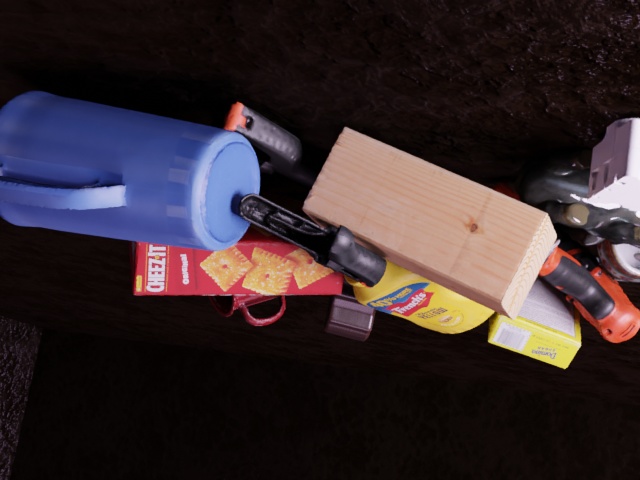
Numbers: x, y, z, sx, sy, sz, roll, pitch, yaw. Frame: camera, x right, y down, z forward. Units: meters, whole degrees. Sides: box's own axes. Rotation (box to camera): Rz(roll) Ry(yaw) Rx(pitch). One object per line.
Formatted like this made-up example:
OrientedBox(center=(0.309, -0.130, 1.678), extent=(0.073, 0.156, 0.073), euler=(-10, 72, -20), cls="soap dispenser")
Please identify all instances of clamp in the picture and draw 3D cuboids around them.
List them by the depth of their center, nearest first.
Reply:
OrientedBox(center=(0.017, 0.009, 0.958), extent=(0.120, 0.039, 0.171), euler=(27, 180, 44), cls="clamp")
OrientedBox(center=(-0.044, -0.082, 1.059), extent=(0.165, 0.036, 0.210), euler=(14, 169, 11), cls="clamp")

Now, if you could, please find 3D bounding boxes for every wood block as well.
OrientedBox(center=(0.101, -0.016, 0.986), extent=(0.206, 0.091, 0.090), euler=(26, 175, 22), cls="wood block")

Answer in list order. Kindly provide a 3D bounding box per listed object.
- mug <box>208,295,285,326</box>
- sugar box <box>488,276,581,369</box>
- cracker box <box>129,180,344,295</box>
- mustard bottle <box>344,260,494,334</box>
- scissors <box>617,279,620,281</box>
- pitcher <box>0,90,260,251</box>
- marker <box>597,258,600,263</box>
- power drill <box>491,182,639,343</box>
OrientedBox(center=(-0.078, 0.044, 1.227), extent=(0.081, 0.117, 0.093), euler=(-15, 156, -26), cls="mug")
OrientedBox(center=(0.240, 0.060, 1.195), extent=(0.093, 0.176, 0.048), euler=(20, 124, -2), cls="sugar box")
OrientedBox(center=(-0.092, -0.008, 1.129), extent=(0.213, 0.072, 0.164), euler=(1, -155, -12), cls="cracker box")
OrientedBox(center=(0.092, 0.045, 1.101), extent=(0.191, 0.058, 0.096), euler=(21, 147, -38), cls="mustard bottle")
OrientedBox(center=(0.358, 0.049, 1.392), extent=(0.202, 0.016, 0.096), euler=(3, 179, 26), cls="scissors")
OrientedBox(center=(-0.187, -0.058, 0.982), extent=(0.243, 0.149, 0.145), euler=(10, 153, 27), cls="pitcher")
OrientedBox(center=(0.322, 0.029, 1.345), extent=(0.121, 0.020, 0.020), euler=(2, 166, 33), cls="marker")
OrientedBox(center=(0.237, 0.012, 1.109), extent=(0.187, 0.057, 0.184), euler=(30, -163, -39), cls="power drill")
